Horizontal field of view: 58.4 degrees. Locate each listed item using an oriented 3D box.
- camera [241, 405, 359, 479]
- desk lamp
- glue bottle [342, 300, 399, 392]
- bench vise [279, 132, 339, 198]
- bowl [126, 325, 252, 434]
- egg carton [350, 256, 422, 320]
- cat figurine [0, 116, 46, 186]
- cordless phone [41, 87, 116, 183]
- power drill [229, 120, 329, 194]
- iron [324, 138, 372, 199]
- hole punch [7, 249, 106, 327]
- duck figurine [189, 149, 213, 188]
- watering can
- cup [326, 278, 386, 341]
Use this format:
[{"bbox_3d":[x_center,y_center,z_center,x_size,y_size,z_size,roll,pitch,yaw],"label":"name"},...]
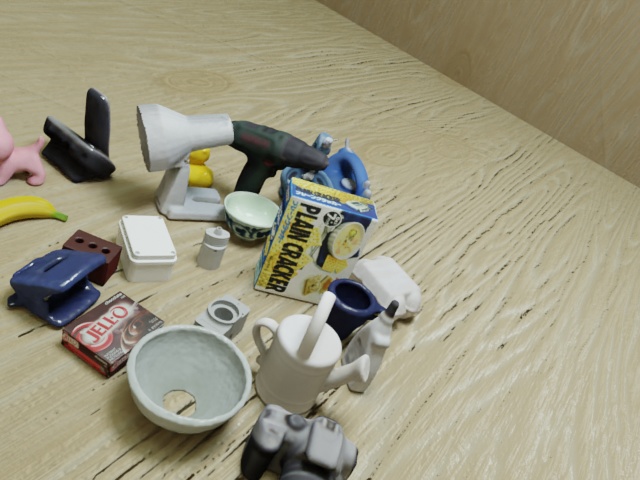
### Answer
[{"bbox_3d":[-0.028,0.291,0.719,0.143,0.101,0.137,24,32,-2],"label":"camera"},{"bbox_3d":[-0.259,-0.151,1.093,0.204,0.213,0.117,1,39,-32],"label":"desk lamp"},{"bbox_3d":[0.086,0.161,0.914,0.037,0.173,0.078,12,35,-20],"label":"glue bottle"},{"bbox_3d":[-0.035,-0.156,1.243,0.122,0.219,0.207,3,38,-30],"label":"bench vise"},{"bbox_3d":[-0.181,0.198,0.774,0.168,0.074,0.167,18,33,-12],"label":"bowl"},{"bbox_3d":[0.129,0.095,1.134,0.107,0.069,0.150,-8,45,-41],"label":"egg carton"},{"bbox_3d":[-0.545,-0.158,0.999,0.128,0.117,0.067,-9,46,-42],"label":"cat figurine"},{"bbox_3d":[-0.450,-0.218,1.087,0.147,0.185,0.094,34,33,14],"label":"cordless phone"},{"bbox_3d":[-0.109,-0.137,1.176,0.229,0.208,0.076,31,33,10],"label":"power drill"},{"bbox_3d":[0.074,-0.122,1.340,0.119,0.141,0.257,6,37,-27],"label":"iron"},{"bbox_3d":[-0.381,0.055,0.829,0.101,0.091,0.109,28,32,5],"label":"hole punch"},{"bbox_3d":[-0.262,-0.169,1.235,0.078,0.086,0.104,-4,42,-37],"label":"duck figurine"},{"bbox_3d":[-0.012,0.158,0.833,0.173,0.194,0.101,15,33,-14],"label":"watering can"},{"bbox_3d":[0.054,0.134,1.004,0.118,0.095,0.091,22,32,-5],"label":"cup"}]
